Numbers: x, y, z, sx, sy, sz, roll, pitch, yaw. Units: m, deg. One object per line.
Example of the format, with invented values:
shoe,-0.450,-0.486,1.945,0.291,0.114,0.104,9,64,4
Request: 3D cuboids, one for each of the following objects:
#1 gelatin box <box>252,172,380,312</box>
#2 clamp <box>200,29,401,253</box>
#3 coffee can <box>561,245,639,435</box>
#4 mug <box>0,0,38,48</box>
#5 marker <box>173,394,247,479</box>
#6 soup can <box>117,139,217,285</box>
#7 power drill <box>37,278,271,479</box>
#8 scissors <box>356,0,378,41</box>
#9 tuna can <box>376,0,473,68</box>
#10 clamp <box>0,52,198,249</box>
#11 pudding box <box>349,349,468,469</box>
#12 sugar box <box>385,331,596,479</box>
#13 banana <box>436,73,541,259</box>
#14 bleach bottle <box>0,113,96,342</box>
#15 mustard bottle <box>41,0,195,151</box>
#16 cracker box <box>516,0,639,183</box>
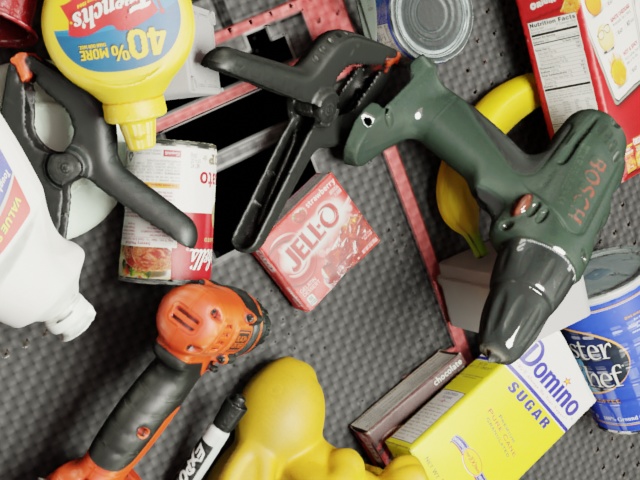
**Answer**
gelatin box,-0.006,0.001,0.854,0.089,0.030,0.073,-44,111,-20
clamp,-0.009,-0.093,0.821,0.209,0.036,0.164,-32,133,-43
coffee can,0.274,0.090,0.968,0.102,0.103,0.140,-32,107,-23
mug,-0.234,-0.181,0.698,0.117,0.093,0.081,9,82,8
marker,-0.091,0.167,0.801,0.020,0.020,0.121,29,99,-26
soup can,-0.111,-0.020,0.775,0.068,0.069,0.102,3,91,-28
power drill,-0.108,0.112,0.754,0.057,0.184,0.187,34,90,13
scissors,0.012,-0.203,0.792,0.096,0.202,0.016,-11,61,-14
tuna can,0.085,-0.188,0.891,0.086,0.034,0.086,-2,94,-28
clamp,-0.174,-0.040,0.723,0.120,0.039,0.171,-32,93,-2
pudding box,0.093,0.162,0.910,0.113,0.039,0.090,-38,108,-22
sugar box,0.146,0.151,0.889,0.176,0.048,0.093,-38,108,-21
banana,0.147,-0.081,0.923,0.069,0.037,0.197,36,67,-21
bleach bottle,-0.221,-0.042,0.657,0.102,0.068,0.250,-46,115,-22
mustard bottle,-0.130,-0.151,0.676,0.096,0.058,0.191,-10,106,-5
cracker box,0.255,-0.170,0.946,0.163,0.072,0.214,-26,104,-42
